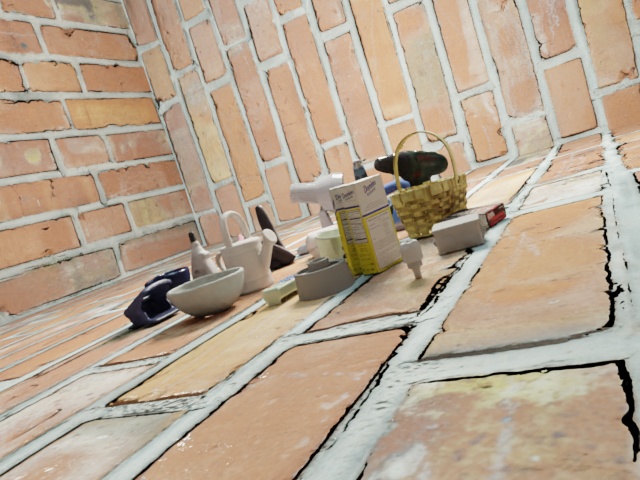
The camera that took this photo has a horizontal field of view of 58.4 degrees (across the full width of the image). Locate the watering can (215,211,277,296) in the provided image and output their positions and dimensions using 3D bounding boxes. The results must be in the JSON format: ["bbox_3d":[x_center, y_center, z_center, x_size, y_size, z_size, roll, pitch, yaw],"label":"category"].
[{"bbox_3d":[-0.176,0.023,1.345,0.172,0.194,0.101,-17,6,8],"label":"watering can"}]

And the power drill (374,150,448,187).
[{"bbox_3d":[0.251,-0.134,1.471,0.230,0.208,0.075,-22,7,-35],"label":"power drill"}]

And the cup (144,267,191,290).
[{"bbox_3d":[-0.370,0.128,1.432,0.118,0.095,0.091,-21,7,-31],"label":"cup"}]

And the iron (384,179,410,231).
[{"bbox_3d":[0.208,-0.100,1.615,0.257,0.141,0.119,-15,7,29],"label":"iron"}]

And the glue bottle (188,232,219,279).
[{"bbox_3d":[-0.306,0.061,1.482,0.078,0.173,0.037,-14,7,28],"label":"glue bottle"}]

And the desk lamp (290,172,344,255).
[{"bbox_3d":[0.002,-0.086,1.745,0.203,0.213,0.118,-17,6,7],"label":"desk lamp"}]

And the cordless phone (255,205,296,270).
[{"bbox_3d":[-0.143,-0.014,1.640,0.094,0.185,0.147,-19,6,-15],"label":"cordless phone"}]

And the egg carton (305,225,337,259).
[{"bbox_3d":[0.014,0.006,1.557,0.107,0.069,0.150,-18,6,1],"label":"egg carton"}]

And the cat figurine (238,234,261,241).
[{"bbox_3d":[-0.207,0.034,1.718,0.067,0.118,0.128,-14,7,34],"label":"cat figurine"}]

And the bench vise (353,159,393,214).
[{"bbox_3d":[0.113,-0.095,1.458,0.121,0.220,0.207,-19,6,-12],"label":"bench vise"}]

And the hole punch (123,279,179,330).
[{"bbox_3d":[-0.398,0.149,1.334,0.100,0.091,0.109,-15,7,27],"label":"hole punch"}]

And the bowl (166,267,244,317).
[{"bbox_3d":[-0.230,0.117,1.203,0.167,0.075,0.167,-17,6,2],"label":"bowl"}]
